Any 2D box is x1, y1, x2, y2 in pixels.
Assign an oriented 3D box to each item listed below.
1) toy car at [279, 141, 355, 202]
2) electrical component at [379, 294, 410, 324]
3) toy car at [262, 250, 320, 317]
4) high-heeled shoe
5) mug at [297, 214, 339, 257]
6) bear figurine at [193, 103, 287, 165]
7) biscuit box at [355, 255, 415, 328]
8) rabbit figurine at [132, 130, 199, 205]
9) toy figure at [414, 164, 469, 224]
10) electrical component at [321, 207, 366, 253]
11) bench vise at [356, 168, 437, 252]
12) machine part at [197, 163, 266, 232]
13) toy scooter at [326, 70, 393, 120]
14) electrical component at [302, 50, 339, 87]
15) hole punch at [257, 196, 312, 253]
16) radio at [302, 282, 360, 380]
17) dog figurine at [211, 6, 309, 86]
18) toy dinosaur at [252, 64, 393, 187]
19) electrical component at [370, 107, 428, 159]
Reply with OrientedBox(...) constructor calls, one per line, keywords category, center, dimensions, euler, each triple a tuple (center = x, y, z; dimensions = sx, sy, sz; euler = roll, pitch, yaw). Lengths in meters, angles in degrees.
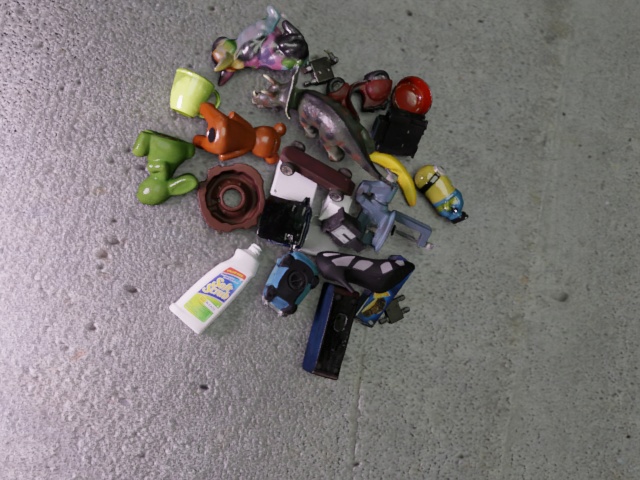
OrientedBox(category="toy car", center=(-0.008, -0.165, 1.320), dimensions=(0.202, 0.053, 0.089), euler=(28, 54, -12))
OrientedBox(category="electrical component", center=(0.193, 0.187, 1.435), dimensions=(0.094, 0.021, 0.063), euler=(-24, 93, -14))
OrientedBox(category="toy car", center=(-0.081, 0.111, 1.323), dimensions=(0.109, 0.103, 0.161), euler=(38, 68, -14))
OrientedBox(category="high-heeled shoe", center=(0.113, 0.062, 1.351), dimensions=(0.249, 0.086, 0.145), euler=(-13, 48, -35))
OrientedBox(category="mug", center=(-0.003, -0.004, 1.369), dimensions=(0.107, 0.081, 0.109), euler=(23, 69, -24))
OrientedBox(category="bear figurine", center=(-0.190, -0.256, 1.316), dimensions=(0.196, 0.132, 0.120), euler=(-5, 119, -42))
OrientedBox(category="biscuit box", center=(0.163, 0.131, 1.408), dimensions=(0.059, 0.063, 0.202), euler=(40, 79, -10))
OrientedBox(category="rabbit figurine", center=(-0.370, -0.161, 1.274), dimensions=(0.159, 0.121, 0.170), euler=(14, 102, -20))
OrientedBox(category="toy figure", center=(0.329, -0.124, 1.456), dimensions=(0.089, 0.082, 0.180), euler=(-34, 98, -16))
OrientedBox(category="electrical component", center=(0.068, -0.020, 1.335), dimensions=(0.075, 0.048, 0.119), euler=(-36, 127, 27))
OrientedBox(category="bench vise", center=(0.191, -0.053, 1.378), dimensions=(0.241, 0.129, 0.223), euler=(26, 98, -2))
OrientedBox(category="machine part", center=(-0.217, -0.102, 1.324), dimensions=(0.179, 0.056, 0.179), euler=(0, 88, -14))
OrientedBox(category="toy scooter", center=(0.112, -0.366, 1.412), dimensions=(0.184, 0.075, 0.135), euler=(-13, 90, -12))
OrientedBox(category="electrical component", center=(0.000, -0.448, 1.401), dimensions=(0.102, 0.045, 0.078), euler=(-15, 90, -15))
OrientedBox(category="hole punch", center=(-0.081, -0.039, 1.318), dimensions=(0.116, 0.092, 0.142), euler=(15, 81, 10))
OrientedBox(category="radio", center=(0.026, 0.223, 1.332), dimensions=(0.073, 0.131, 0.229), euler=(15, 84, -12))
OrientedBox(category="dog figurine", center=(-0.159, -0.451, 1.326), dimensions=(0.219, 0.108, 0.191), euler=(-43, 84, -8))
OrientedBox(category="toy dinosaur", center=(0.020, -0.285, 1.295), dimensions=(0.405, 0.192, 0.131), euler=(37, 91, 20))
OrientedBox(category="electrical component", center=(0.202, -0.282, 1.411), dimensions=(0.134, 0.058, 0.114), euler=(8, 126, -13))
